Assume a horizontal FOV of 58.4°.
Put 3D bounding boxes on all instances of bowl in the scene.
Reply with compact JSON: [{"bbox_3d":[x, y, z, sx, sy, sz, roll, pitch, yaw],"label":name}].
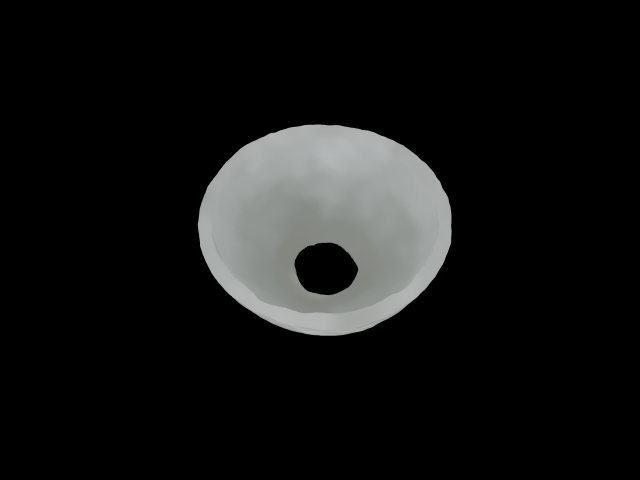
[{"bbox_3d":[0.004,0.001,0.400,0.167,0.075,0.167,0,54,0],"label":"bowl"}]
